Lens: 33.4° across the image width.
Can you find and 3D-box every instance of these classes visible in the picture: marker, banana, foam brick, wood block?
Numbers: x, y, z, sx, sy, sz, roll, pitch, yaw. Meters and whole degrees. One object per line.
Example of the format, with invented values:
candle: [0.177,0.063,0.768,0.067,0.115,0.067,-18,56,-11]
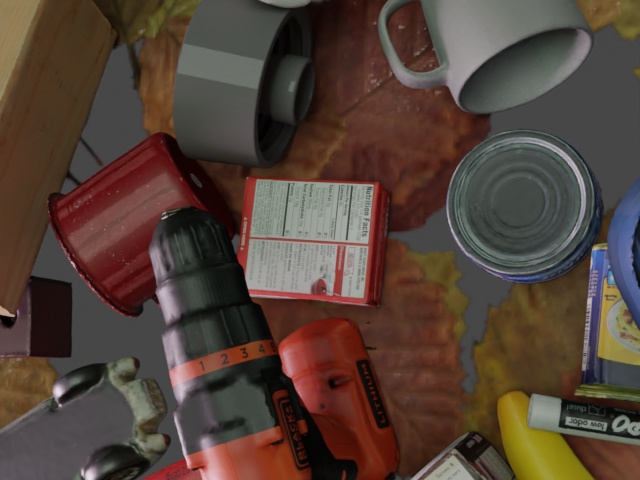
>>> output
marker: [0.173,0.102,0.571,0.121,0.020,0.020,9,86,6]
banana: [0.172,0.156,0.572,0.198,0.037,0.069,28,70,17]
foam brick: [-0.209,0.052,0.701,0.078,0.051,0.053,-4,82,18]
wood block: [-0.213,-0.068,0.668,0.091,0.090,0.206,7,69,20]

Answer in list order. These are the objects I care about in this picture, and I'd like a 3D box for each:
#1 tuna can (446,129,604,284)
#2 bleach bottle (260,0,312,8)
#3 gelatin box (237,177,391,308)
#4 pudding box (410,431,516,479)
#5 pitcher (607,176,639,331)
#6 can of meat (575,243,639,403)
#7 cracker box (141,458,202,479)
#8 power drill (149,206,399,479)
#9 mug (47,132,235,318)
tuna can: [0.116,-0.019,0.608,0.086,0.033,0.086,-3,81,20]
bleach bottle: [-0.063,-0.243,0.648,0.103,0.067,0.251,-56,46,19]
gelatin box: [-0.004,0.001,0.650,0.089,0.030,0.073,4,83,19]
pudding box: [0.050,0.156,0.580,0.113,0.090,0.039,-45,77,9]
pitcher: [0.245,0.037,0.475,0.149,0.144,0.243,-22,101,36]
can of meat: [0.191,0.047,0.565,0.102,0.057,0.084,4,83,19]
cracker box: [-0.070,0.243,0.621,0.164,0.072,0.214,-28,76,13]
power drill: [-0.021,0.078,0.564,0.057,0.187,0.184,-19,79,17]
mug: [-0.099,-0.003,0.659,0.081,0.093,0.117,-34,105,7]
